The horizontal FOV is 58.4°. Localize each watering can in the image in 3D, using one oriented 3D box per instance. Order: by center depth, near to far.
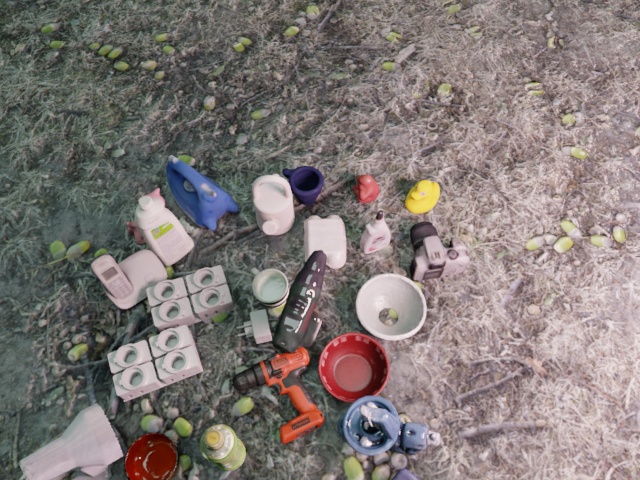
[{"bbox_3d":[-0.116,-0.093,1.435,0.101,0.194,0.172,-18,63,-9],"label":"watering can"}]

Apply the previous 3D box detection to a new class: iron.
[{"bbox_3d":[-0.335,-0.149,1.495,0.257,0.141,0.119,40,69,19],"label":"iron"}]

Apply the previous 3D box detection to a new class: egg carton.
[{"bbox_3d":[0.013,0.005,1.453,0.107,0.069,0.150,-3,62,-1],"label":"egg carton"}]

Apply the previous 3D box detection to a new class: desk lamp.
[{"bbox_3d":[-0.484,0.436,1.143,0.203,0.213,0.117,-32,66,-16],"label":"desk lamp"}]

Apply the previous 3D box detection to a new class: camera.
[{"bbox_3d":[0.288,0.017,1.429,0.143,0.101,0.136,-10,62,-5],"label":"camera"}]

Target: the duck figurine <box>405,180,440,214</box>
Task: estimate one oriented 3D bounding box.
[{"bbox_3d":[0.275,-0.127,1.514,0.105,0.086,0.077,-35,67,-17],"label":"duck figurine"}]

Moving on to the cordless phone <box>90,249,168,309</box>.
[{"bbox_3d":[-0.453,0.071,1.353,0.148,0.185,0.094,-39,68,-18],"label":"cordless phone"}]

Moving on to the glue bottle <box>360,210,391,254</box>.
[{"bbox_3d":[0.140,-0.025,1.411,0.078,0.173,0.037,-24,64,-12],"label":"glue bottle"}]

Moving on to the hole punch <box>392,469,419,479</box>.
[{"bbox_3d":[0.177,0.535,1.159,0.108,0.091,0.101,39,69,19],"label":"hole punch"}]

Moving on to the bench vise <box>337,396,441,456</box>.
[{"bbox_3d":[0.142,0.372,1.173,0.207,0.220,0.121,-6,62,-3],"label":"bench vise"}]

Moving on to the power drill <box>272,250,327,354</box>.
[{"bbox_3d":[-0.039,0.158,1.293,0.075,0.208,0.230,18,63,10],"label":"power drill"}]

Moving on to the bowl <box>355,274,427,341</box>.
[{"bbox_3d":[0.165,0.169,1.363,0.167,0.075,0.167,0,62,0],"label":"bowl"}]

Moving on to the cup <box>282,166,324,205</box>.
[{"bbox_3d":[-0.047,-0.140,1.516,0.117,0.095,0.092,26,65,14],"label":"cup"}]

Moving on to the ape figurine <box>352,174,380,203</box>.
[{"bbox_3d":[0.121,-0.144,1.520,0.076,0.092,0.078,15,63,8],"label":"ape figurine"}]

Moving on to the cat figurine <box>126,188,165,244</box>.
[{"bbox_3d":[-0.442,-0.068,1.465,0.067,0.118,0.128,40,69,19],"label":"cat figurine"}]
